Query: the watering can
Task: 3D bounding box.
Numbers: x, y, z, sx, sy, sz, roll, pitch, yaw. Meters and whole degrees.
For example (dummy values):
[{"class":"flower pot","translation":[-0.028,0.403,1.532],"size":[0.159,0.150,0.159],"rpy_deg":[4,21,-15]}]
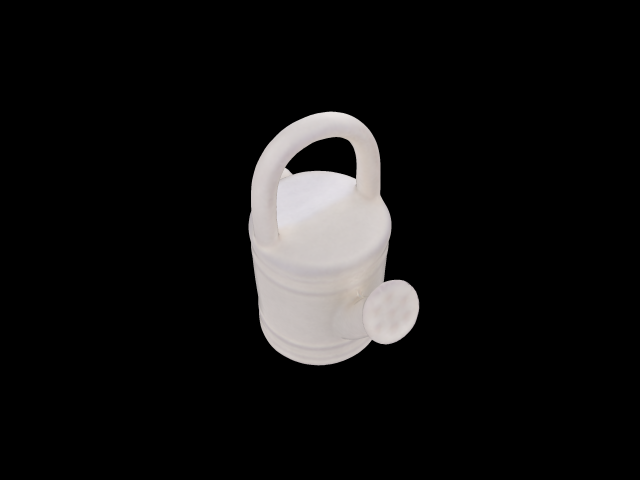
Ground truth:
[{"class":"watering can","translation":[0.006,0.001,0.401],"size":[0.172,0.194,0.101],"rpy_deg":[31,55,25]}]
